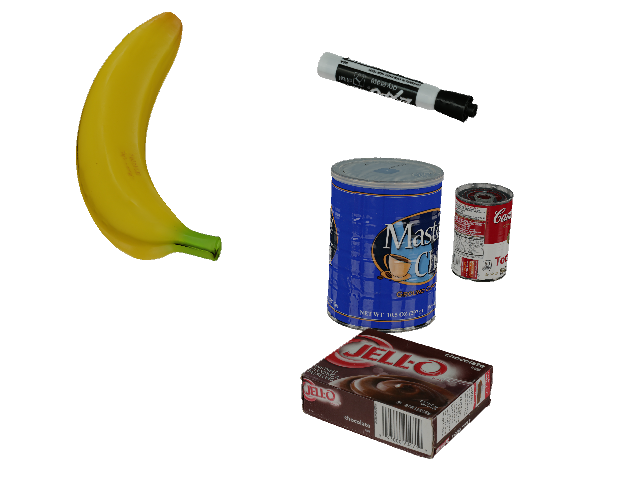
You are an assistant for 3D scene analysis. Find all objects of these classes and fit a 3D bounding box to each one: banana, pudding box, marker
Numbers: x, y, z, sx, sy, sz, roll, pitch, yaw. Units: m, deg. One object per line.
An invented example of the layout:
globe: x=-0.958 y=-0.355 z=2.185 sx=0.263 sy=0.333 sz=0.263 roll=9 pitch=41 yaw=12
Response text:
banana: x=-0.101 y=-0.057 z=0.594 sx=0.069 sy=0.198 sz=0.037 roll=-5 pitch=-39 yaw=-12
pudding box: x=0.056 y=0.108 z=0.780 sx=0.114 sy=0.039 sz=0.089 roll=17 pitch=29 yaw=32
marker: x=0.055 y=-0.110 z=0.764 sx=0.121 sy=0.020 sz=0.020 roll=20 pitch=7 yaw=20

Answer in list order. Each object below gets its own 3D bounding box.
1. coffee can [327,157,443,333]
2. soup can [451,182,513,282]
coffee can: x=0.059 y=0.002 z=0.987 sx=0.103 sy=0.140 sz=0.103 roll=1 pitch=16 yaw=-1
soup can: x=0.191 y=-0.009 z=1.269 sx=0.068 sy=0.102 sz=0.068 roll=0 pitch=23 yaw=0
